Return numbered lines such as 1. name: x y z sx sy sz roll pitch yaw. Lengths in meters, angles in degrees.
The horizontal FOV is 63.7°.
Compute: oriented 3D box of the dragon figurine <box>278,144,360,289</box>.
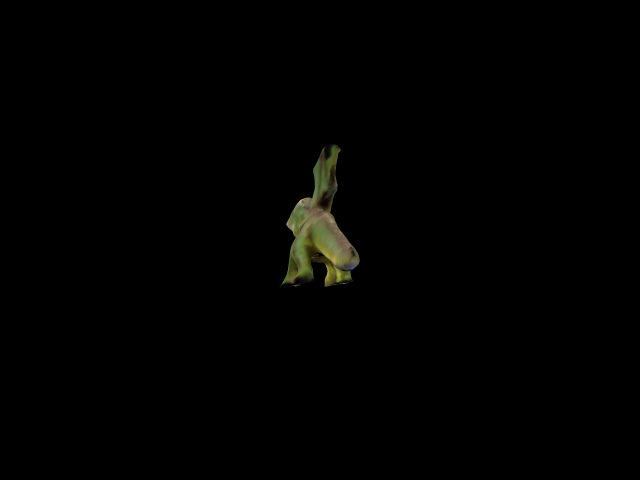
1. dragon figurine: 0.003 -0.043 0.850 0.122 0.245 0.406 4 -12 -15
